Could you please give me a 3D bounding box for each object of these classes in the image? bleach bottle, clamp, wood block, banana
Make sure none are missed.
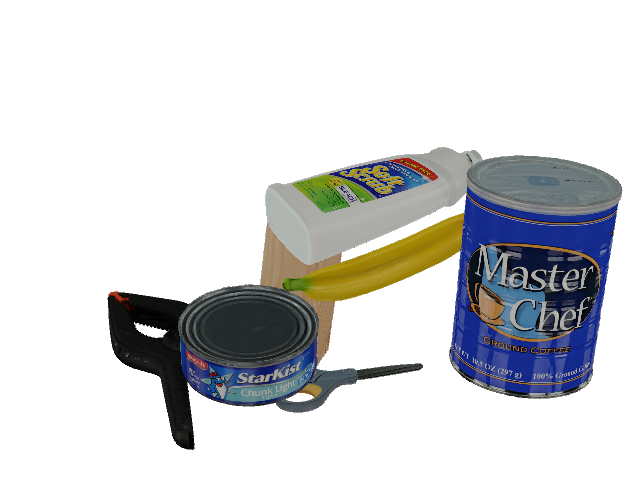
[{"bbox_3d":[0.070,-0.055,1.200,0.250,0.068,0.103,-21,43,-23],"label":"bleach bottle"},{"bbox_3d":[-0.120,0.101,1.002,0.164,0.036,0.210,-23,41,-35],"label":"clamp"},{"bbox_3d":[-0.029,0.063,1.452,0.090,0.206,0.090,12,21,12],"label":"wood block"},{"bbox_3d":[0.066,0.020,0.988,0.198,0.037,0.069,-22,-7,9],"label":"banana"}]

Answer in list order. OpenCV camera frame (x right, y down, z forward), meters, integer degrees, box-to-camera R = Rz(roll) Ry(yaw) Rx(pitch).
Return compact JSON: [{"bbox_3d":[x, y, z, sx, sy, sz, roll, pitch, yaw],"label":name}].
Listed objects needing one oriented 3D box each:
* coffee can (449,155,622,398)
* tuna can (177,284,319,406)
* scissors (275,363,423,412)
[{"bbox_3d":[0.146,0.023,0.739,0.103,0.140,0.103,2,22,-1],"label":"coffee can"},{"bbox_3d":[-0.044,0.064,0.656,0.086,0.034,0.086,1,30,-1],"label":"tuna can"},{"bbox_3d":[0.027,0.164,1.205,0.201,0.016,0.096,1,24,-8],"label":"scissors"}]
